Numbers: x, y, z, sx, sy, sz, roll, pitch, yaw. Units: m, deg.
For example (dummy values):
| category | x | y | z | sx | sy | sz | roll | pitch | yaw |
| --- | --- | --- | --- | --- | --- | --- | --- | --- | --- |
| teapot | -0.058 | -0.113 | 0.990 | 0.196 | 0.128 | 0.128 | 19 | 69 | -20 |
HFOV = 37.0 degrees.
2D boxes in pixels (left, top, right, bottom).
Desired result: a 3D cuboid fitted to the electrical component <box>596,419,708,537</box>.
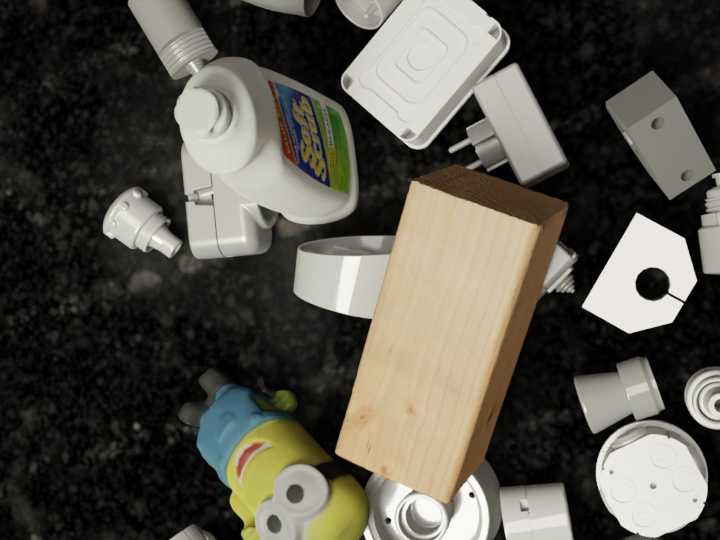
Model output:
| category | x | y | z | sx | sy | sz | roll | pitch | yaw |
| --- | --- | --- | --- | --- | --- | --- | --- | --- | --- |
| electrical component | 0.213 | 0.152 | 0.786 | 0.080 | 0.051 | 0.080 | 0 | 91 | 13 |

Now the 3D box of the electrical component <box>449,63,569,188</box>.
| category | x | y | z | sx | sy | sz | roll | pitch | yaw |
| --- | --- | --- | --- | --- | --- | --- | --- | --- | --- |
| electrical component | 0.105 | -0.099 | 0.810 | 0.076 | 0.047 | 0.083 | -27 | 85 | 13 |

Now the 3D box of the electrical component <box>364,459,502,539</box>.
| category | x | y | z | sx | sy | sz | roll | pitch | yaw |
| --- | --- | --- | --- | --- | --- | --- | --- | --- | --- |
| electrical component | 0.052 | 0.183 | 0.821 | 0.108 | 0.060 | 0.108 | 0 | 91 | 14 |

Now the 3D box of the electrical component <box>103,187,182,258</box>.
| category | x | y | z | sx | sy | sz | roll | pitch | yaw |
| --- | --- | --- | --- | --- | --- | --- | --- | --- | --- |
| electrical component | -0.175 | -0.035 | 0.881 | 0.062 | 0.048 | 0.048 | 36 | 99 | 4 |

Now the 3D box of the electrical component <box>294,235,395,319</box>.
| category | x | y | z | sx | sy | sz | roll | pitch | yaw |
| --- | --- | --- | --- | --- | --- | --- | --- | --- | --- |
| electrical component | 0.000 | 0.000 | 0.813 | 0.099 | 0.099 | 0.064 | 15 | 100 | 13 |

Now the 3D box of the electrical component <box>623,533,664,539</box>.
| category | x | y | z | sx | sy | sz | roll | pitch | yaw |
| --- | --- | --- | --- | --- | --- | --- | --- | --- | --- |
| electrical component | 0.166 | 0.234 | 0.787 | 0.138 | 0.074 | 0.052 | -14 | 87 | 13 |

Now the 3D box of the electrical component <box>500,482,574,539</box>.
| category | x | y | z | sx | sy | sz | roll | pitch | yaw |
| --- | --- | --- | --- | --- | --- | --- | --- | --- | --- |
| electrical component | 0.133 | 0.187 | 0.805 | 0.047 | 0.055 | 0.055 | -10 | 89 | 10 |

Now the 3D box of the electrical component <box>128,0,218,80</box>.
| category | x | y | z | sx | sy | sz | roll | pitch | yaw |
| --- | --- | --- | --- | --- | --- | --- | --- | --- | --- |
| electrical component | -0.149 | -0.191 | 0.872 | 0.043 | 0.043 | 0.081 | -33 | 84 | 12 |

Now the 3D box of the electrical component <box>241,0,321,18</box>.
| category | x | y | z | sx | sy | sz | roll | pitch | yaw |
| --- | --- | --- | --- | --- | --- | --- | --- | --- | --- |
| electrical component | -0.066 | -0.248 | 0.850 | 0.077 | 0.044 | 0.079 | 18 | 95 | 13 |

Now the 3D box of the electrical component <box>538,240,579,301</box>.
| category | x | y | z | sx | sy | sz | roll | pitch | yaw |
| --- | --- | --- | --- | --- | --- | --- | --- | --- | --- |
| electrical component | 0.117 | -0.010 | 0.801 | 0.096 | 0.062 | 0.061 | 45 | 100 | 9 |

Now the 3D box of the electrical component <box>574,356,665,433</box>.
| category | x | y | z | sx | sy | sz | roll | pitch | yaw |
| --- | --- | --- | --- | --- | --- | --- | --- | --- | --- |
| electrical component | 0.191 | 0.091 | 0.793 | 0.055 | 0.045 | 0.045 | -20 | 86 | 13 |

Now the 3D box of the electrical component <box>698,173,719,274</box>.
| category | x | y | z | sx | sy | sz | roll | pitch | yaw |
| --- | --- | --- | --- | --- | --- | --- | --- | --- | --- |
| electrical component | 0.265 | -0.031 | 0.776 | 0.040 | 0.040 | 0.078 | -7 | 89 | 14 |

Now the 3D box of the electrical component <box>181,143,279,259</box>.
| category | x | y | z | sx | sy | sz | roll | pitch | yaw |
| --- | --- | --- | --- | --- | --- | --- | --- | --- | --- |
| electrical component | -0.102 | -0.059 | 0.857 | 0.059 | 0.054 | 0.095 | -5 | 90 | 14 |

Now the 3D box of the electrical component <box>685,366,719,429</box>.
| category | x | y | z | sx | sy | sz | roll | pitch | yaw |
| --- | --- | --- | --- | --- | --- | --- | --- | --- | --- |
| electrical component | 0.256 | 0.093 | 0.769 | 0.043 | 0.062 | 0.043 | 0 | 91 | 14 |

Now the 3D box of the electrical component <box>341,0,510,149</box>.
| category | x | y | z | sx | sy | sz | roll | pitch | yaw |
| --- | --- | --- | --- | --- | --- | --- | --- | --- | --- |
| electrical component | 0.051 | -0.157 | 0.817 | 0.078 | 0.057 | 0.113 | 42 | 100 | 10 |

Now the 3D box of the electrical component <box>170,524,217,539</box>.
| category | x | y | z | sx | sy | sz | roll | pitch | yaw |
| --- | --- | --- | --- | --- | --- | --- | --- | --- | --- |
| electrical component | -0.141 | 0.246 | 0.859 | 0.080 | 0.080 | 0.051 | -46 | 76 | 10 |

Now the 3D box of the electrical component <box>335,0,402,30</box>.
| category | x | y | z | sx | sy | sz | roll | pitch | yaw |
| --- | --- | --- | --- | --- | --- | --- | --- | --- | --- |
| electrical component | 0.008 | -0.225 | 0.825 | 0.079 | 0.044 | 0.077 | 8 | 52 | 48 |
